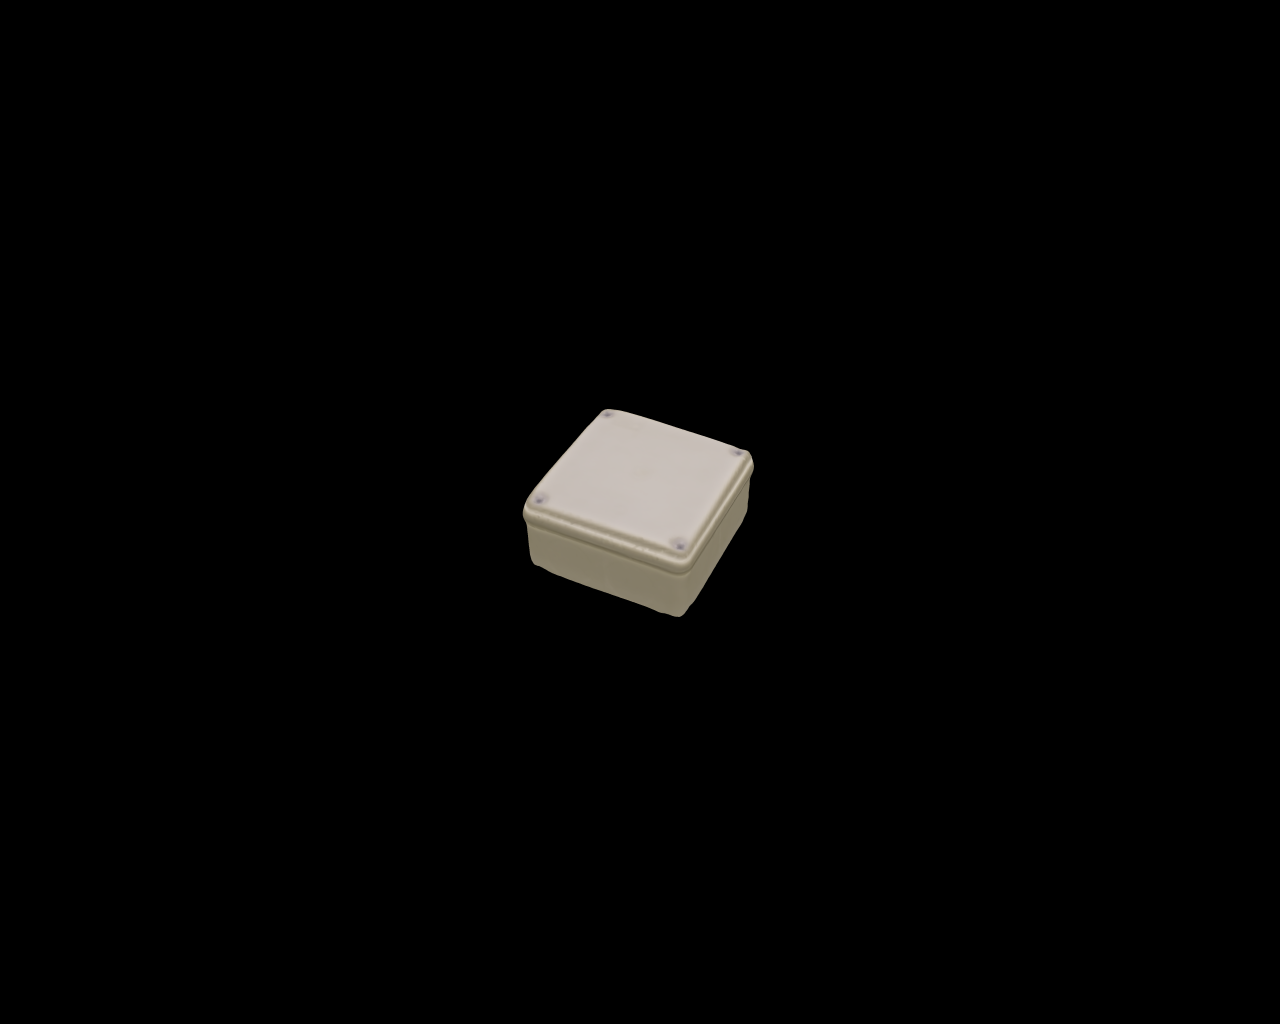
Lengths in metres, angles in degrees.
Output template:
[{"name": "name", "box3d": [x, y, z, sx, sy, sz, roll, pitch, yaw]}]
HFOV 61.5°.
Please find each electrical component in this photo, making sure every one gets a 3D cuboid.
[{"name": "electrical component", "box3d": [0.001, -0.003, 0.650, 0.109, 0.056, 0.109, 19, 46, 19]}]
